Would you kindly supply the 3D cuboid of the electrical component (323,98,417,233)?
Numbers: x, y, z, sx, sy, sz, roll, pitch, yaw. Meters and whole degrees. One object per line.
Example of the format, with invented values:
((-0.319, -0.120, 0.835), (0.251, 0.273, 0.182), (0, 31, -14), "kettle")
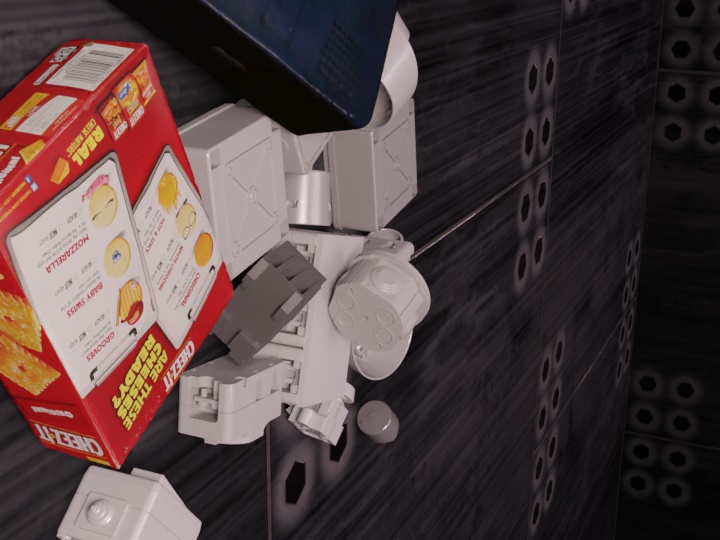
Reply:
((0.012, -0.107, 1.066), (0.108, 0.056, 0.108), (-46, 138, -54), "electrical component")

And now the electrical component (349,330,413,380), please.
((0.008, 0.056, 1.095), (0.099, 0.064, 0.099), (-42, 144, -42), "electrical component")

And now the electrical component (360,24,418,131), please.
((0.001, -0.177, 0.969), (0.064, 0.099, 0.099), (-59, 149, -30), "electrical component")

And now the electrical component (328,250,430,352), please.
((0.016, 0.027, 0.933), (0.051, 0.080, 0.080), (-50, 142, -42), "electrical component")

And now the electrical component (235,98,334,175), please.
((-0.058, -0.132, 0.890), (0.061, 0.061, 0.096), (76, 32, -42), "electrical component")

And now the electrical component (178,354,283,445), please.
((-0.105, 0.106, 0.878), (0.089, 0.050, 0.055), (-19, 114, -64), "electrical component")

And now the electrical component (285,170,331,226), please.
((-0.052, -0.063, 0.938), (0.055, 0.055, 0.047), (-2, 96, -66), "electrical component")

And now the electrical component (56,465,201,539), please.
((-0.161, 0.176, 0.756), (0.096, 0.062, 0.061), (64, 41, -53), "electrical component")

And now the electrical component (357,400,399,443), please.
((0.024, 0.175, 1.212), (0.078, 0.040, 0.040), (55, 48, -58), "electrical component")

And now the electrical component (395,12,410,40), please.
((0.019, -0.251, 1.055), (0.044, 0.044, 0.065), (-64, 147, -34), "electrical component")

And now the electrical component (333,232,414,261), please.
((0.000, 0.000, 1.032), (0.056, 0.089, 0.050), (-40, 133, -58), "electrical component")

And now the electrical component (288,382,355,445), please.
((-0.035, 0.132, 1.036), (0.055, 0.048, 0.066), (-65, 153, -18), "electrical component")

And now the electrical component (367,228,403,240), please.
((0.027, -0.015, 1.155), (0.040, 0.040, 0.046), (-54, 151, -47), "electrical component")

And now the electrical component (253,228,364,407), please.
((-0.051, 0.039, 0.964), (0.089, 0.062, 0.150), (0, 97, -67), "electrical component")

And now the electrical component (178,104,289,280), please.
((-0.104, -0.059, 0.814), (0.109, 0.056, 0.108), (-44, 137, -55), "electrical component")
